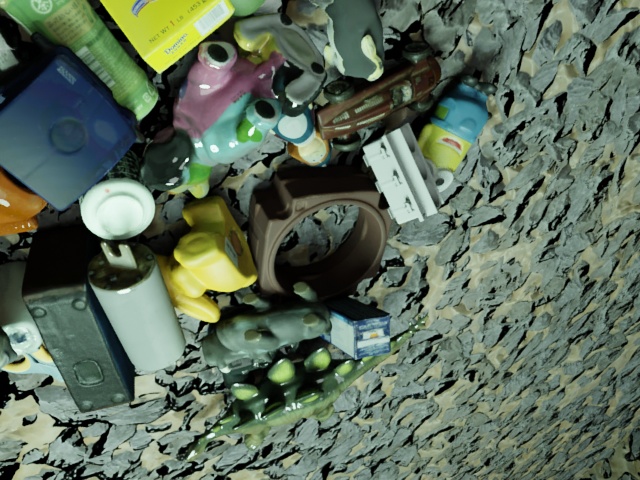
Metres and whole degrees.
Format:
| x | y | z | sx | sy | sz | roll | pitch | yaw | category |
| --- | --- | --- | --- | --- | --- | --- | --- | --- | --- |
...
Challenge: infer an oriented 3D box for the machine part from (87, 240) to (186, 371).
| x | y | z | sx | sy | sz | roll | pitch | yaw | category |
| --- | --- | --- | --- | --- | --- | --- | --- | --- | --- |
| -0.220 | 0.086 | 0.658 | 0.079 | 0.079 | 0.243 | -18 | 139 | -15 | machine part |

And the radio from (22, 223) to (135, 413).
| x | y | z | sx | sy | sz | roll | pitch | yaw | category |
| --- | --- | --- | --- | --- | --- | --- | --- | --- | --- |
| -0.299 | 0.105 | 0.688 | 0.073 | 0.131 | 0.229 | -12 | 128 | -10 | radio |

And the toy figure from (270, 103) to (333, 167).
| x | y | z | sx | sy | sz | roll | pitch | yaw | category |
| --- | --- | --- | --- | --- | --- | --- | --- | --- | --- |
| -0.027 | -0.142 | 0.703 | 0.064 | 0.058 | 0.154 | -9 | 142 | 30 | toy figure |

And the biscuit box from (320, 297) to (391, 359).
| x | y | z | sx | sy | sz | roll | pitch | yaw | category |
| --- | --- | --- | --- | --- | --- | --- | --- | --- | --- |
| 0.034 | 0.124 | 0.832 | 0.063 | 0.203 | 0.059 | -6 | 99 | -23 | biscuit box |

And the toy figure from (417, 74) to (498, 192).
| x | y | z | sx | sy | sz | roll | pitch | yaw | category |
| --- | --- | --- | --- | --- | --- | --- | --- | --- | --- |
| 0.189 | -0.150 | 0.790 | 0.180 | 0.082 | 0.089 | -63 | 167 | 13 | toy figure |

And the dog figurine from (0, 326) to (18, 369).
| x | y | z | sx | sy | sz | roll | pitch | yaw | category |
| --- | --- | --- | --- | --- | --- | --- | --- | --- | --- |
| -0.437 | 0.106 | 0.593 | 0.190 | 0.121 | 0.172 | -39 | 97 | 24 | dog figurine |

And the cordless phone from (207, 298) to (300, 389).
| x | y | z | sx | sy | sz | roll | pitch | yaw | category |
| --- | --- | --- | --- | --- | --- | --- | --- | --- | --- |
| -0.106 | 0.191 | 0.905 | 0.147 | 0.089 | 0.184 | -17 | 141 | -17 | cordless phone |

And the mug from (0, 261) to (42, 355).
| x | y | z | sx | sy | sz | roll | pitch | yaw | category |
| --- | --- | --- | --- | --- | --- | --- | --- | --- | --- |
| -0.374 | 0.098 | 0.666 | 0.081 | 0.107 | 0.109 | -9 | 125 | -20 | mug |

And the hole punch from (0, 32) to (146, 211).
| x | y | z | sx | sy | sz | roll | pitch | yaw | category |
| --- | --- | --- | --- | --- | --- | --- | --- | --- | --- |
| -0.249 | -0.105 | 0.512 | 0.116 | 0.092 | 0.142 | -32 | 131 | 7 | hole punch |

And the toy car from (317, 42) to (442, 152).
| x | y | z | sx | sy | sz | roll | pitch | yaw | category |
| --- | --- | --- | --- | --- | --- | --- | --- | --- | --- |
| 0.083 | -0.187 | 0.706 | 0.202 | 0.053 | 0.089 | -32 | 136 | -24 | toy car |

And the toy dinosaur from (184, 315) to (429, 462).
| x | y | z | sx | sy | sz | roll | pitch | yaw | category |
| --- | --- | --- | --- | --- | --- | --- | --- | --- | --- |
| -0.026 | 0.253 | 0.911 | 0.471 | 0.105 | 0.198 | -29 | 157 | -4 | toy dinosaur |

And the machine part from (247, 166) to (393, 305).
| x | y | z | sx | sy | sz | roll | pitch | yaw | category |
| --- | --- | --- | --- | --- | --- | --- | --- | --- | --- |
| -0.002 | -0.002 | 0.793 | 0.201 | 0.087 | 0.200 | -8 | 128 | -25 | machine part |

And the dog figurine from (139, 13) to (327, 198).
| x | y | z | sx | sy | sz | roll | pitch | yaw | category |
| --- | --- | --- | --- | --- | --- | --- | --- | --- | --- |
| -0.110 | -0.134 | 0.606 | 0.108 | 0.191 | 0.219 | 49 | 139 | -7 | dog figurine |

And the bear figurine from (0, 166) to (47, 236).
| x | y | z | sx | sy | sz | roll | pitch | yaw | category |
| --- | --- | --- | --- | --- | --- | --- | --- | --- | --- |
| -0.384 | -0.039 | 0.575 | 0.196 | 0.132 | 0.120 | -26 | 133 | 17 | bear figurine |

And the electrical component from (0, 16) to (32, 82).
| x | y | z | sx | sy | sz | roll | pitch | yaw | category |
| --- | --- | --- | --- | --- | --- | --- | --- | --- | --- |
| -0.357 | -0.182 | 0.502 | 0.134 | 0.058 | 0.114 | -25 | 129 | -9 | electrical component |

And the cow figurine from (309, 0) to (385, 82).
| x | y | z | sx | sy | sz | roll | pitch | yaw | category |
| --- | --- | --- | --- | --- | --- | --- | --- | --- | --- |
| 0.031 | -0.268 | 0.612 | 0.068 | 0.098 | 0.167 | -22 | 131 | -3 | cow figurine |

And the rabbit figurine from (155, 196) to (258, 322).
| x | y | z | sx | sy | sz | roll | pitch | yaw | category |
| --- | --- | --- | --- | --- | --- | --- | --- | --- | --- |
| -0.184 | 0.037 | 0.736 | 0.173 | 0.122 | 0.162 | -20 | 141 | 5 | rabbit figurine |

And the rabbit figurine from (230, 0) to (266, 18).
| x | y | z | sx | sy | sz | roll | pitch | yaw | category |
| --- | --- | --- | --- | --- | --- | --- | --- | --- | --- |
| -0.067 | -0.295 | 0.500 | 0.121 | 0.159 | 0.170 | -18 | 125 | -28 | rabbit figurine |

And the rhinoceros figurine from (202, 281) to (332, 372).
| x | y | z | sx | sy | sz | roll | pitch | yaw | category |
| --- | --- | --- | --- | --- | --- | --- | --- | --- | --- |
| -0.079 | 0.127 | 0.770 | 0.190 | 0.073 | 0.112 | -18 | 150 | -1 | rhinoceros figurine |
